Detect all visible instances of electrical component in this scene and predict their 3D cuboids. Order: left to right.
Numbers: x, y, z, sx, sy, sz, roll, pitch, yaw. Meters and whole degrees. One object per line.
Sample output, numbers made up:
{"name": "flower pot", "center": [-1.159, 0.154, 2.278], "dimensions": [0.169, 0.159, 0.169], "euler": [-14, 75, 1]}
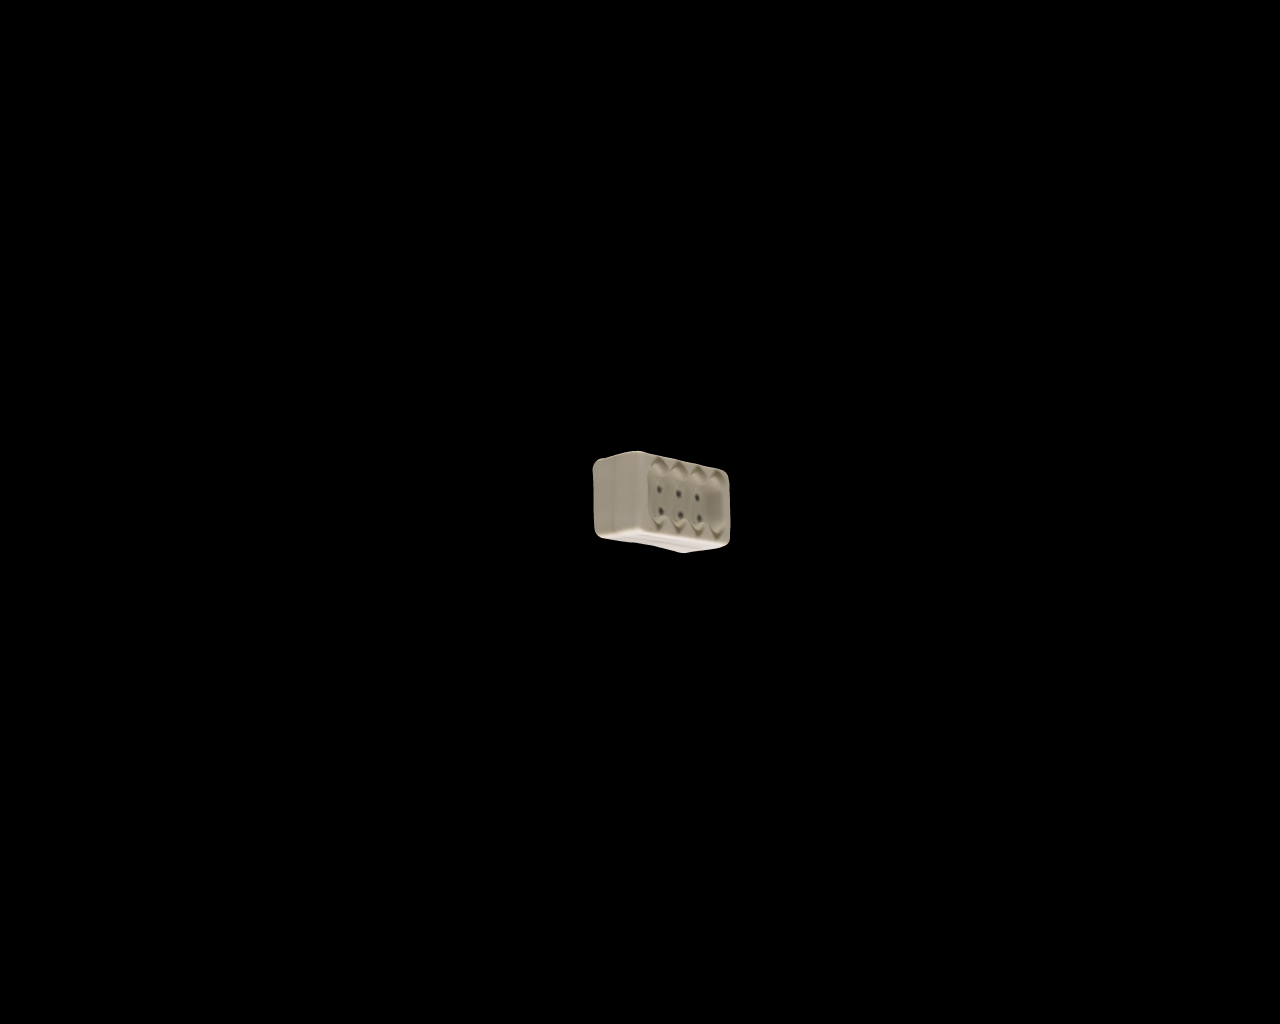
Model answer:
{"name": "electrical component", "center": [0.001, -0.003, 0.650], "dimensions": [0.075, 0.047, 0.083], "euler": [-10, -14, 42]}
